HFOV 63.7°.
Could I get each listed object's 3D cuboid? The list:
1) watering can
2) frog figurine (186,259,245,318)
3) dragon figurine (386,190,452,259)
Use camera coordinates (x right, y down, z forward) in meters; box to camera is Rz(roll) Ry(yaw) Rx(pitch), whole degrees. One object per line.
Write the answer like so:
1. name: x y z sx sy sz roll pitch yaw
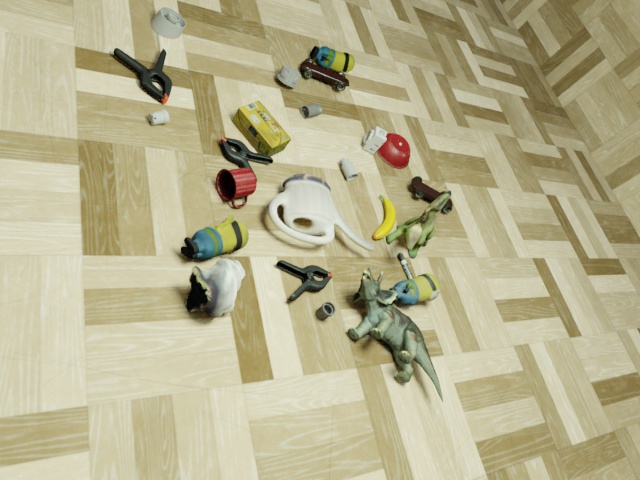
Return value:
1. watering can: 0.005 -0.078 1.542 0.346 0.102 0.229 13 53 -25
2. frog figurine: -0.232 0.112 1.252 0.160 0.122 0.136 -13 101 -48
3. dragon figurine: 0.361 -0.072 1.692 0.122 0.238 0.417 44 48 5
